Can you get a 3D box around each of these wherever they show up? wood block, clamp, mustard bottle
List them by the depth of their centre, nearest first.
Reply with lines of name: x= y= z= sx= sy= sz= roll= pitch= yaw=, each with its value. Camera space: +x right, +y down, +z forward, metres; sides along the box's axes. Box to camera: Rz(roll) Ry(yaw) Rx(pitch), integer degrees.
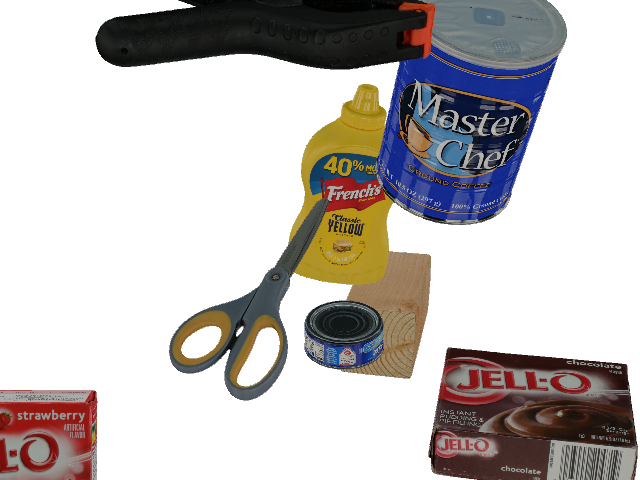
clamp: x=-0.030 y=-0.114 z=0.558 sx=0.171 sy=0.039 sz=0.120 roll=9 pitch=40 yaw=14
mustard bottle: x=0.028 y=-0.053 z=0.993 sx=0.096 sy=0.192 sz=0.058 roll=8 pitch=28 yaw=-4
wood block: x=0.088 y=0.090 z=1.382 sx=0.091 sy=0.090 sz=0.206 roll=5 pitch=20 yaw=9

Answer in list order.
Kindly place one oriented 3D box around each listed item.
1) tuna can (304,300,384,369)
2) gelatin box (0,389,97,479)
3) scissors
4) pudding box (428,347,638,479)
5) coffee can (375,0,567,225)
tuna can: x=0.025 y=0.099 z=1.137 sx=0.086 sy=0.034 sz=0.086 roll=-1 pitch=29 yaw=0
gelatin box: x=-0.158 y=0.113 z=0.535 sx=0.089 sy=0.073 sz=0.030 roll=1 pitch=6 yaw=-4
scissors: x=-0.054 y=0.037 z=0.811 sx=0.096 sy=0.201 sz=0.016 roll=1 pitch=-45 yaw=10
pudding box: x=0.125 y=0.103 z=0.627 sx=0.113 sy=0.039 sz=0.090 roll=6 pitch=26 yaw=9
coffee can: x=0.100 y=-0.096 z=0.736 sx=0.102 sy=0.140 sz=0.103 roll=5 pitch=44 yaw=-5
